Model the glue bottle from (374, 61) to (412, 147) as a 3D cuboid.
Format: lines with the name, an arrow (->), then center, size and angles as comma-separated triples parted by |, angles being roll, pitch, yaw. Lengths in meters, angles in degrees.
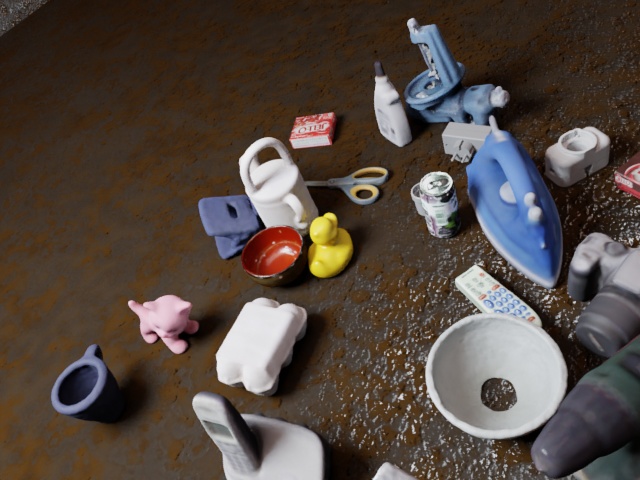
glue bottle -> 0.127, -0.258, 1.071 | 0.037, 0.173, 0.078 | -34, 47, -9

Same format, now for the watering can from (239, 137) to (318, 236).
watering can -> -0.084, -0.097, 1.000 | 0.172, 0.194, 0.101 | 17, 59, 33

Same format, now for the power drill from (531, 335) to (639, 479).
power drill -> 0.304, 0.187, 0.584 | 0.230, 0.209, 0.075 | -39, 48, -13

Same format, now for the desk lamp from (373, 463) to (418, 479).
desk lamp -> 0.124, 0.302, 0.552 | 0.202, 0.214, 0.118 | 21, 61, 35

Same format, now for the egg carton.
egg carton -> -0.087, 0.158, 0.864 | 0.107, 0.070, 0.150 | 9, 55, 28

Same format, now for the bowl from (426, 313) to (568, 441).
bowl -> 0.220, 0.180, 0.718 | 0.167, 0.075, 0.167 | -11, 47, 13

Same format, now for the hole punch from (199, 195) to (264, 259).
hole punch -> -0.161, -0.039, 1.052 | 0.101, 0.091, 0.108 | -26, 46, -1

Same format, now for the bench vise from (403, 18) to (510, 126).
bench vise -> 0.238, -0.298, 1.028 | 0.206, 0.220, 0.121 | 5, 53, 26

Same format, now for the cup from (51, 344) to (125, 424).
cup -> -0.345, 0.231, 0.887 | 0.091, 0.095, 0.117 | -12, 47, 12

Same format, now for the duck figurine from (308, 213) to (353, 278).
duck figurine -> 0.009, 0.003, 0.950 | 0.077, 0.086, 0.104 | 5, 53, 26

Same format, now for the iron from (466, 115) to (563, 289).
iron -> 0.298, -0.066, 0.855 | 0.118, 0.142, 0.258 | -17, 46, 7

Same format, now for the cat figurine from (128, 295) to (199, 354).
cat figurine -> -0.256, 0.124, 0.929 | 0.127, 0.118, 0.067 | 10, 55, 29

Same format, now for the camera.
camera -> 0.375, 0.070, 0.732 | 0.137, 0.101, 0.142 | -43, 49, -17

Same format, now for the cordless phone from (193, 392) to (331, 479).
cordless phone -> -0.071, 0.249, 0.697 | 0.147, 0.185, 0.094 | 2, 52, 23
